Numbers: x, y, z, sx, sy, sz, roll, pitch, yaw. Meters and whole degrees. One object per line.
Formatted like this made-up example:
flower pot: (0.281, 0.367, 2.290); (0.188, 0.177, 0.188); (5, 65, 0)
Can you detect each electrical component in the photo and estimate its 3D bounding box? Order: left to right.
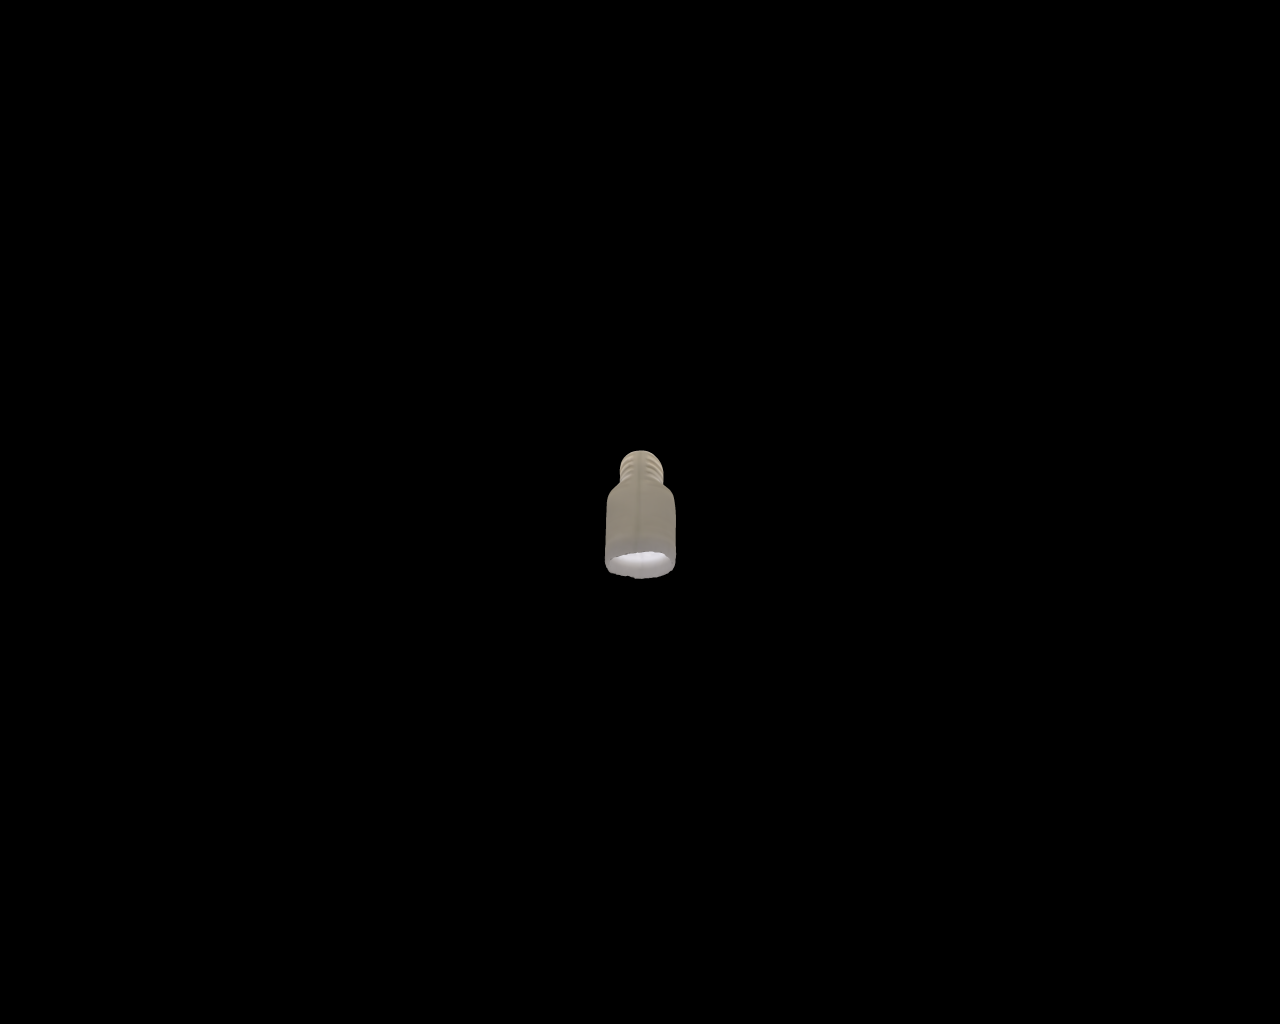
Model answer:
electrical component: (0.001, -0.003, 0.650); (0.043, 0.081, 0.043); (0, -28, 0)
